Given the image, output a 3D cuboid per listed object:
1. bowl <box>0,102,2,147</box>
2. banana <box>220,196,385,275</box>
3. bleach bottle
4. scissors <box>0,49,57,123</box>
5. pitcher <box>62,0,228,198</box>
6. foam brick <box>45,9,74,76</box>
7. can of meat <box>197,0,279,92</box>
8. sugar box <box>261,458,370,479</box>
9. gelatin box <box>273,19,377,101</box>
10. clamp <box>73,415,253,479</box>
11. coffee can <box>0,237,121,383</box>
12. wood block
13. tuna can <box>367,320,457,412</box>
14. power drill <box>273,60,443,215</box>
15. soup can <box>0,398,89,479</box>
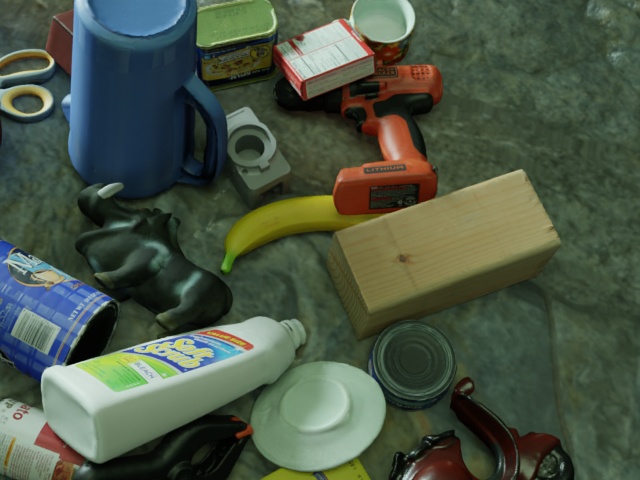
[{"bbox_3d":[-0.380,-0.088,1.075,0.162,0.055,0.162,-13,48,15],"label":"bowl"},{"bbox_3d":[-0.017,-0.014,1.098,0.197,0.037,0.070,-15,67,-14],"label":"banana"},{"bbox_3d":[-0.121,0.120,0.984,0.250,0.068,0.103,-19,30,-39],"label":"bleach bottle"},{"bbox_3d":[-0.373,-0.147,1.144,0.201,0.016,0.096,-23,70,-14],"label":"scissors"},{"bbox_3d":[-0.171,-0.151,1.037,0.149,0.243,0.145,-10,64,-16],"label":"pitcher"},{"bbox_3d":[-0.249,-0.207,1.154,0.078,0.051,0.052,44,47,14],"label":"foam brick"},{"bbox_3d":[-0.095,-0.212,1.157,0.102,0.084,0.057,-14,67,-10],"label":"can of meat"},{"bbox_3d":[-0.033,0.260,0.967,0.176,0.048,0.093,-26,68,-17],"label":"sugar box"},{"bbox_3d":[0.004,-0.191,1.133,0.089,0.030,0.073,-24,50,-14],"label":"gelatin box"},{"bbox_3d":[-0.139,0.205,0.958,0.171,0.120,0.039,-42,42,-24],"label":"clamp"},{"bbox_3d":[-0.274,0.070,1.005,0.140,0.103,0.102,27,66,8],"label":"coffee can"},{"bbox_3d":[0.121,0.014,1.068,0.206,0.090,0.091,-18,69,-12],"label":"wood block"},{"bbox_3d":[0.091,0.122,1.046,0.086,0.034,0.086,2,65,-4],"label":"tuna can"},{"bbox_3d":[0.045,-0.113,1.118,0.184,0.057,0.187,-4,52,0],"label":"power drill"},{"bbox_3d":[-0.253,0.191,0.970,0.102,0.068,0.068,20,65,5],"label":"soup can"}]
